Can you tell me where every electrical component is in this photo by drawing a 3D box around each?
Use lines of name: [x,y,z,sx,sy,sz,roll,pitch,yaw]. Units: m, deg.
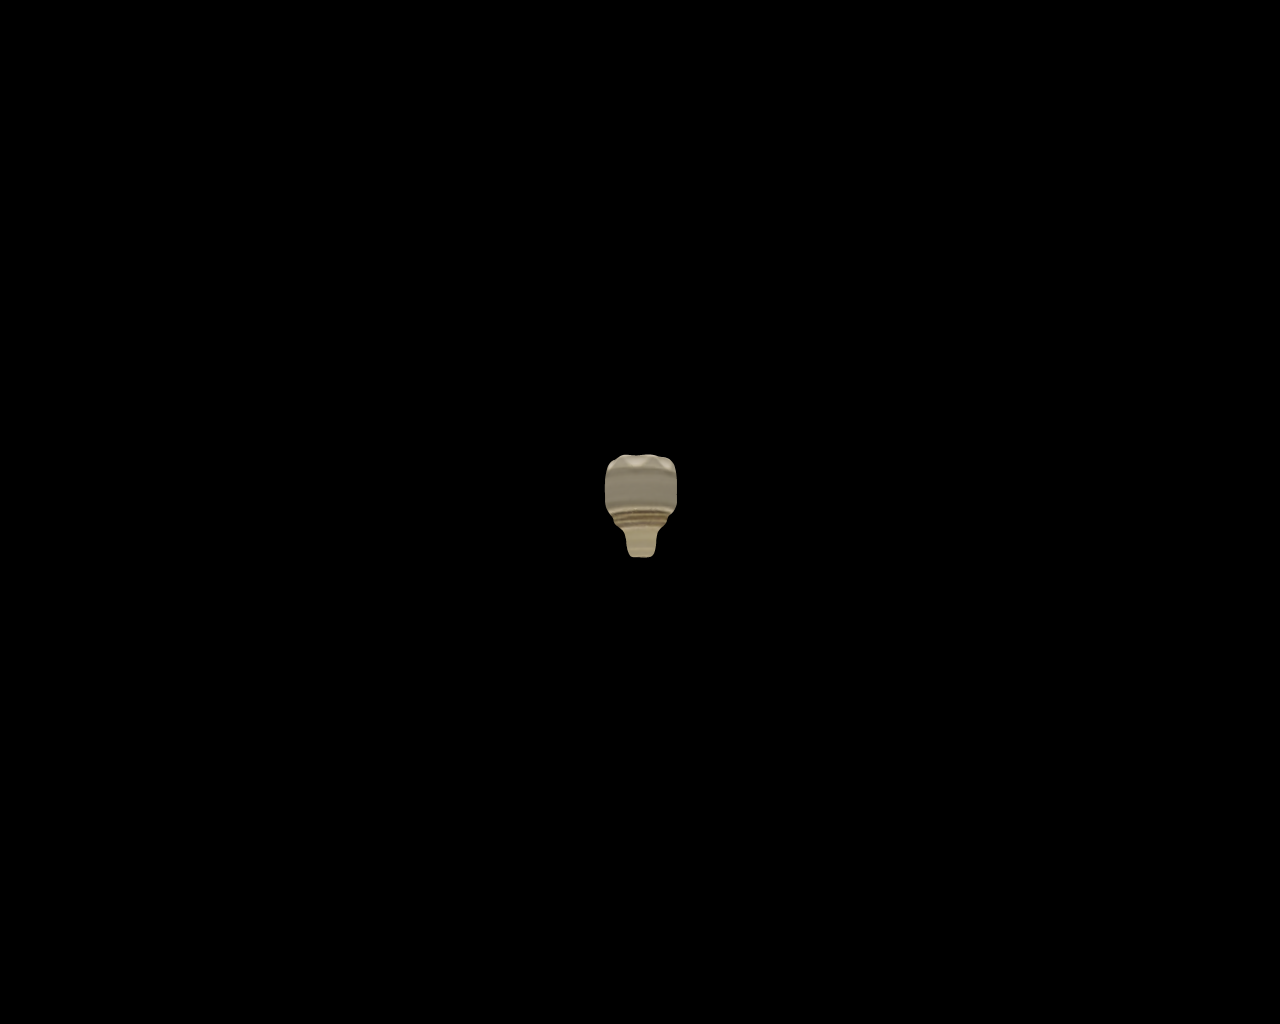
electrical component: [0.001,-0.003,0.650,0.043,0.062,0.043,0,-7,0]
